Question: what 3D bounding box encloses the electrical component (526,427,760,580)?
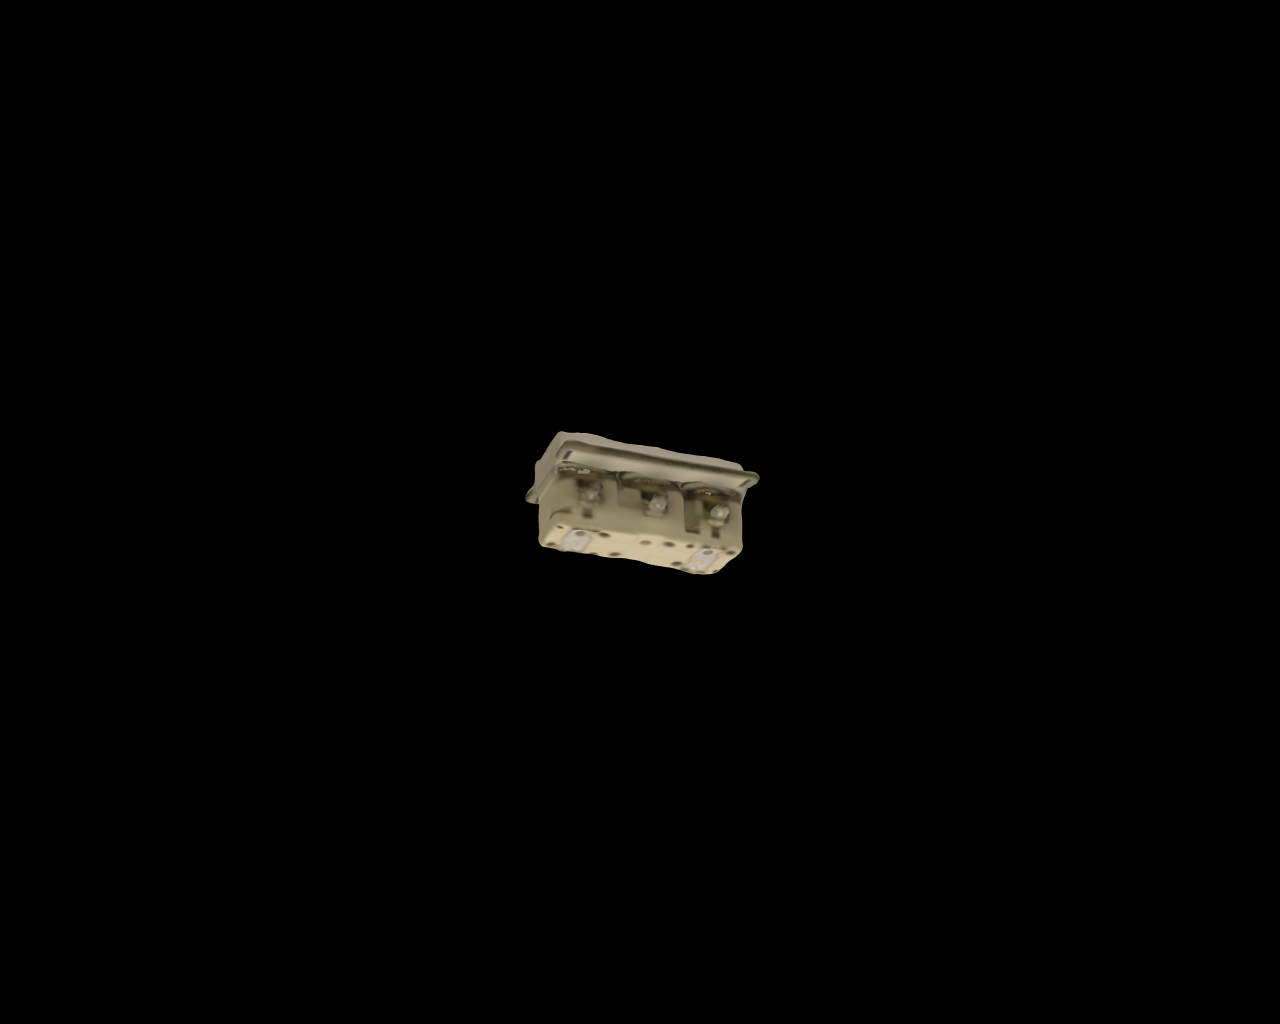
[{"bbox_3d":[0.001,-0.003,0.650,0.121,0.063,0.078,10,-28,-20],"label":"electrical component"}]
